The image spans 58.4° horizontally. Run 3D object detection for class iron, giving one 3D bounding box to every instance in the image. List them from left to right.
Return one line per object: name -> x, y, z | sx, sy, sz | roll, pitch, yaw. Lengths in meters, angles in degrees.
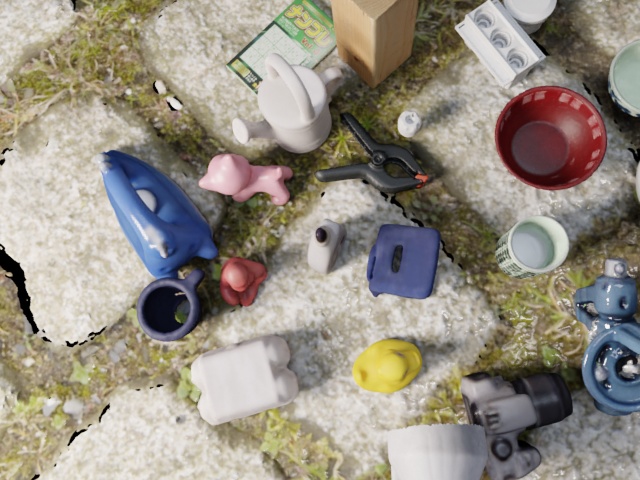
iron -> -0.271, -0.055, 0.854 | 0.118, 0.141, 0.258 | -39, 80, -2

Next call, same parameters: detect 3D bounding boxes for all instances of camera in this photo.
camera -> 0.277, 0.245, 0.785 | 0.137, 0.101, 0.143 | -15, 80, 2

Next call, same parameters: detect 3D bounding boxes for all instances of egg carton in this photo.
egg carton -> -0.110, 0.202, 0.837 | 0.150, 0.069, 0.107 | -18, 80, 1

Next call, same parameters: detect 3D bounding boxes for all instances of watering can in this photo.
watering can -> -0.044, -0.197, 0.832 | 0.101, 0.194, 0.173 | 33, 85, 9

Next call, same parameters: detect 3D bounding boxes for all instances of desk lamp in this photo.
desk lamp -> 0.149, 0.323, 0.725 | 0.118, 0.213, 0.203 | -4, 81, 4

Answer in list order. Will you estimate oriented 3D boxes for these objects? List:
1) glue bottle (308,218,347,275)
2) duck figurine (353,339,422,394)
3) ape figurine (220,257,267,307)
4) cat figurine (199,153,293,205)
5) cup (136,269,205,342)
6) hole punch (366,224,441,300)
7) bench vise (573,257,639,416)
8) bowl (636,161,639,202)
glue bottle -> 0.007, 0.003, 0.807 | 0.037, 0.173, 0.078 | 24, 83, 8
duck figurine -> 0.097, 0.182, 0.816 | 0.104, 0.086, 0.077 | -18, 80, 2
ape figurine -> -0.118, 0.057, 0.849 | 0.078, 0.092, 0.076 | -26, 80, 0
cat figurine -> -0.111, -0.097, 0.860 | 0.127, 0.118, 0.067 | 0, 81, 5
cup -> -0.203, 0.093, 0.848 | 0.091, 0.095, 0.118 | 37, 86, 9
hole punch -> 0.121, 0.033, 0.835 | 0.101, 0.091, 0.109 | 10, 82, 6
bench vise -> 0.389, 0.129, 0.734 | 0.121, 0.220, 0.207 | -20, 80, 1
bowl -> 0.532, -0.078, 0.830 | 0.167, 0.075, 0.167 | -1, 81, 4
